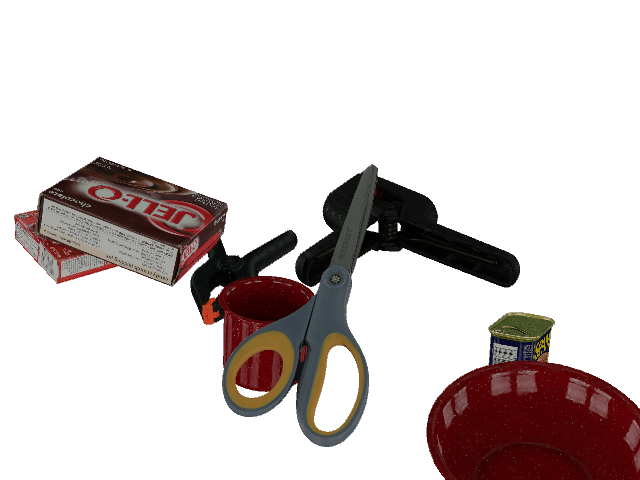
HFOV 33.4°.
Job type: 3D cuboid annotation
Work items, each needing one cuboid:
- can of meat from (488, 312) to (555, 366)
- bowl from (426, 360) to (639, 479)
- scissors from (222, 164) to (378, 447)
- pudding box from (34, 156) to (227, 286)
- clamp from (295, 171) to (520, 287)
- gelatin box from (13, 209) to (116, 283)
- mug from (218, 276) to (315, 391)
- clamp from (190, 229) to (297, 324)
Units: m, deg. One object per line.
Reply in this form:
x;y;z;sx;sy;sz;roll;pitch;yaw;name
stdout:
0.222;0.133;1.191;0.058;0.084;0.102;9;12;24;can of meat
0.156;0.159;0.765;0.162;0.055;0.162;-1;36;0;bowl
-0.010;0.034;0.662;0.096;0.201;0.016;-3;-36;5;scissors
-0.136;-0.016;0.778;0.113;0.039;0.090;18;24;10;pudding box
0.063;-0.009;0.851;0.164;0.036;0.210;4;21;-2;clamp
-0.233;-0.002;0.995;0.073;0.030;0.089;-17;40;-36;gelatin box
-0.043;0.095;1.017;0.117;0.081;0.093;25;32;37;mug
-0.094;0.033;1.257;0.120;0.039;0.171;-2;40;10;clamp
